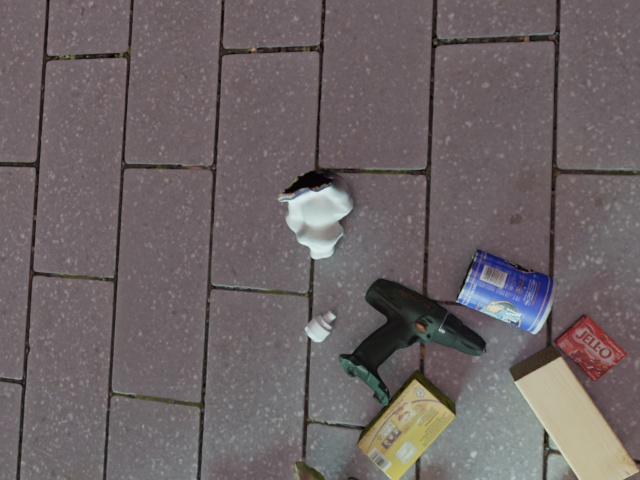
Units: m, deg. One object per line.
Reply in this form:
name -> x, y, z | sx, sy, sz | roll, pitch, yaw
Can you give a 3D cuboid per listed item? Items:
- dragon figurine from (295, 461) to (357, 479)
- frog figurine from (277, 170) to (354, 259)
dragon figurine -> 0.033, 0.575, 0.878 | 0.122, 0.242, 0.413 | -17, 82, 8
frog figurine -> 0.003, -0.050, 0.996 | 0.137, 0.125, 0.156 | -23, 120, 4
